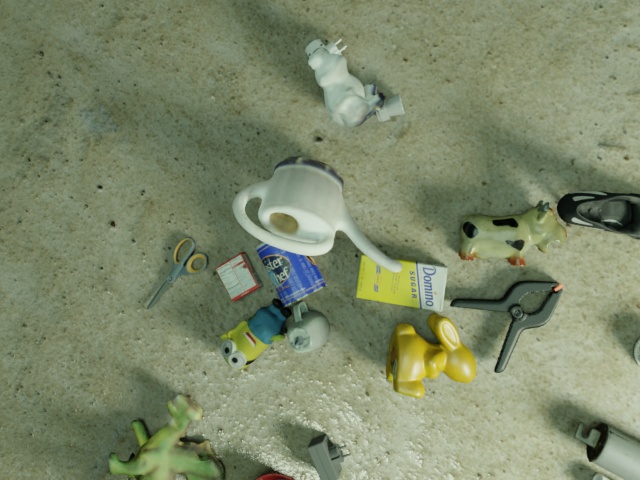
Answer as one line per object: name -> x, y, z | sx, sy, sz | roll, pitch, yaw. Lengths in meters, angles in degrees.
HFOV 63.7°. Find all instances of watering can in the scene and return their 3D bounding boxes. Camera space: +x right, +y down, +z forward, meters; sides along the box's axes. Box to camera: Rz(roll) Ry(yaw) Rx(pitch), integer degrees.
watering can -> 0.003, -0.052, 1.037 | 0.347, 0.230, 0.101 | 16, -41, -4

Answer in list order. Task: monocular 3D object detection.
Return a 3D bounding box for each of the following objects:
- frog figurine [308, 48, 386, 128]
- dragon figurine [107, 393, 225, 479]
frog figurine -> 0.036, -0.304, 1.041 | 0.158, 0.141, 0.120 | 24, -46, -21
dragon figurine -> -0.338, 0.543, 1.158 | 0.243, 0.410, 0.122 | 1, 1, 6
